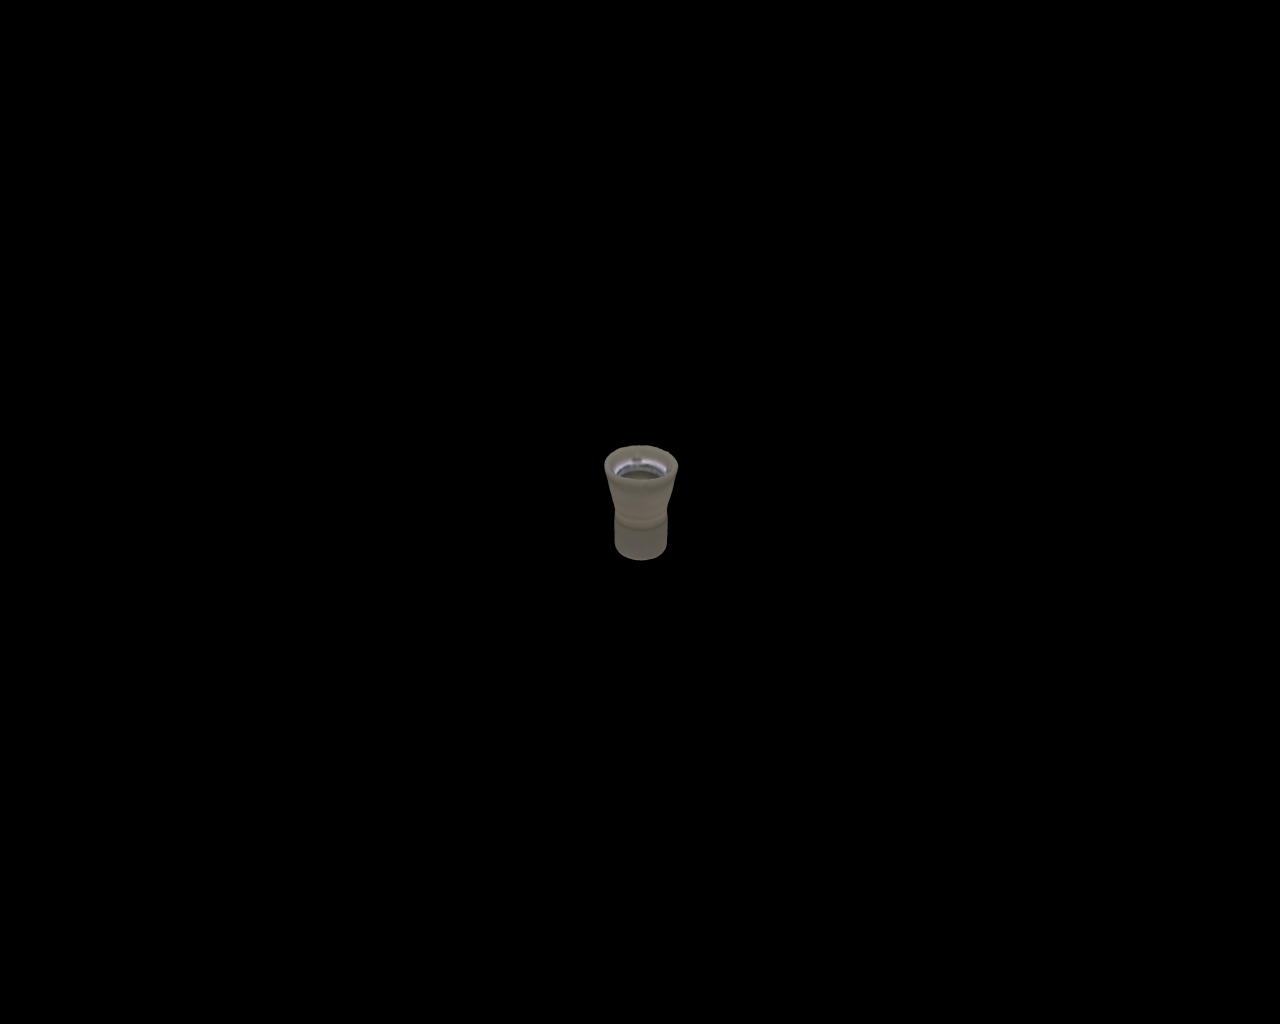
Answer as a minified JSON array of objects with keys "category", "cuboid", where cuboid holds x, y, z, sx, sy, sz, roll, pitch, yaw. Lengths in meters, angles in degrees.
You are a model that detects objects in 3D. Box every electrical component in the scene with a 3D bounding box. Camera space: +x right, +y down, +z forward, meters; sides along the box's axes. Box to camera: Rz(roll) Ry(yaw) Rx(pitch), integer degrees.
[{"category":"electrical component","cuboid":[0.001,-0.003,0.650,0.044,0.065,0.044,0,33,0]}]
